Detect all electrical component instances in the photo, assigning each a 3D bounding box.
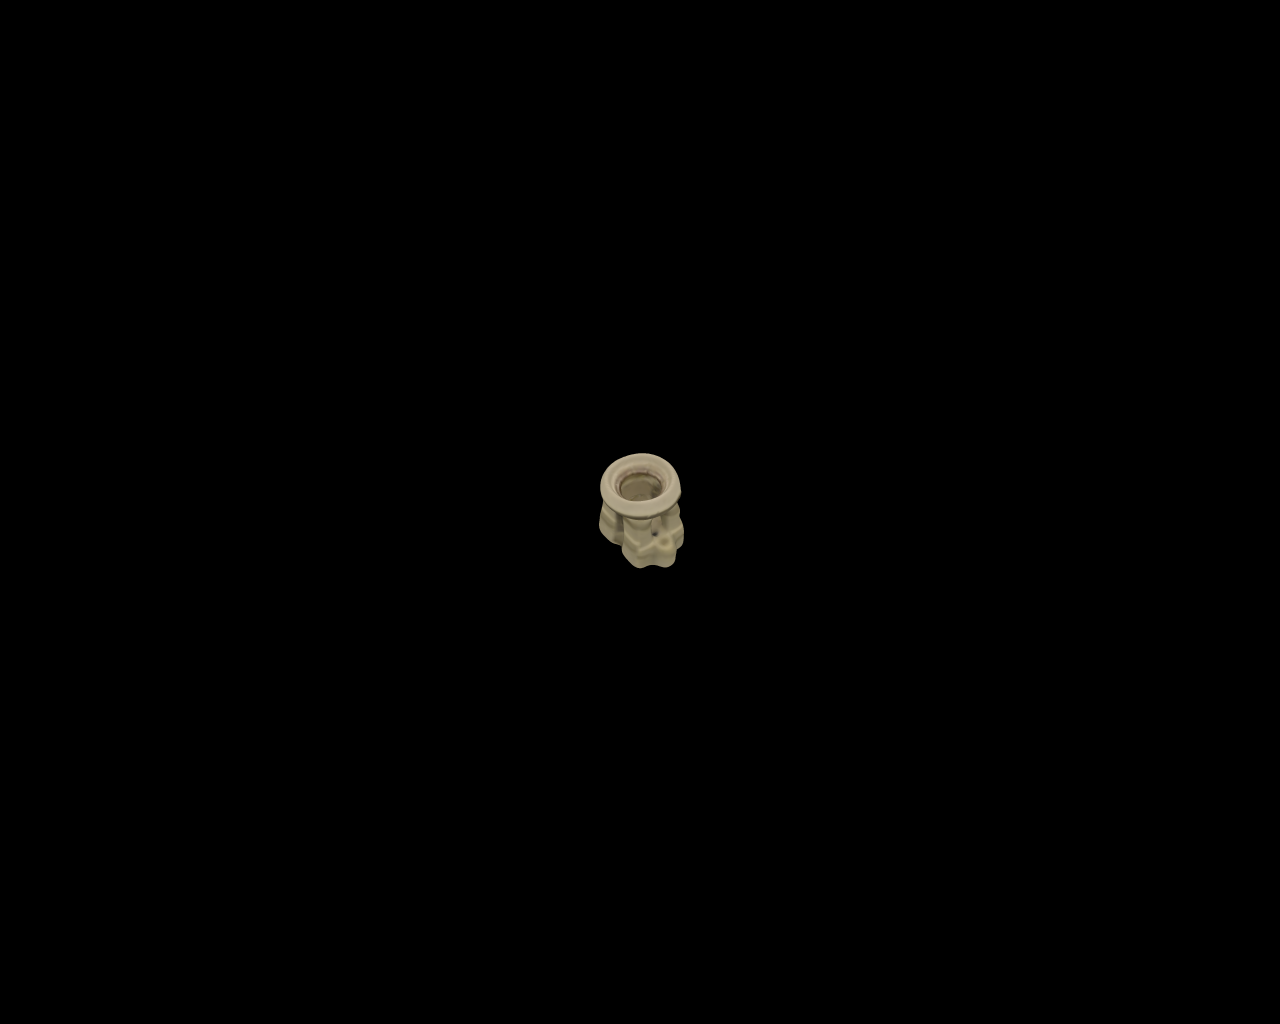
[{"bbox_3d":[0.001,-0.003,0.650,0.048,0.055,0.066,-30,54,-24],"label":"electrical component"}]
